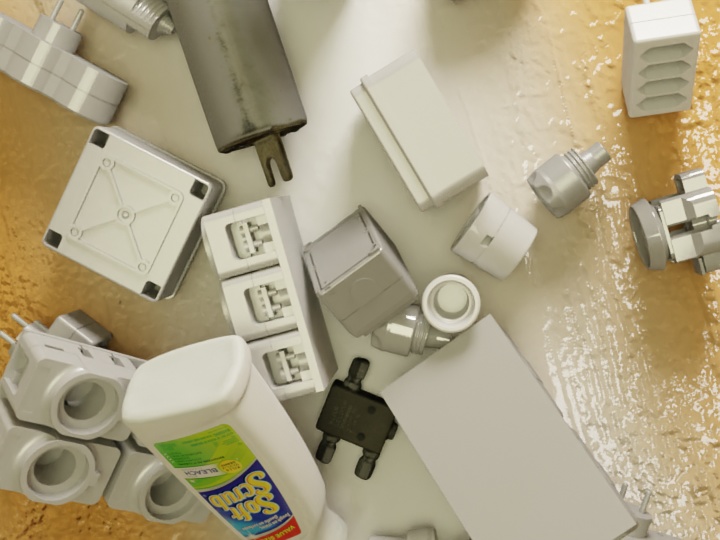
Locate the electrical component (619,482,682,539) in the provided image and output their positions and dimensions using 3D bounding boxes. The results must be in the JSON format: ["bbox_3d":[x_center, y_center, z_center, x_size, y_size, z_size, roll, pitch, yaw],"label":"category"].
[{"bbox_3d":[0.208,0.205,0.851,0.138,0.052,0.073,18,97,5],"label":"electrical component"}]

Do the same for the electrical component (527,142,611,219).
[{"bbox_3d":[0.165,-0.073,0.834,0.062,0.043,0.043,-39,90,6],"label":"electrical component"}]

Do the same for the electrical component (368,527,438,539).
[{"bbox_3d":[0.037,0.235,0.875,0.055,0.045,0.045,-10,94,7],"label":"electrical component"}]

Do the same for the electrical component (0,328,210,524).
[{"bbox_3d":[-0.185,0.126,0.828,0.186,0.060,0.105,20,99,-36],"label":"electrical component"}]

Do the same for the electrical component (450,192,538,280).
[{"bbox_3d":[0.106,-0.025,0.840,0.047,0.055,0.055,34,98,-2],"label":"electrical component"}]

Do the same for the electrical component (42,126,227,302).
[{"bbox_3d":[-0.181,-0.045,0.866,0.109,0.056,0.108,27,98,3],"label":"electrical component"}]

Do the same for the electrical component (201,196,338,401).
[{"bbox_3d":[-0.072,0.022,0.844,0.062,0.089,0.150,-15,94,7],"label":"electrical component"}]

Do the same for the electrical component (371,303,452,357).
[{"bbox_3d":[0.042,0.049,0.858,0.062,0.043,0.043,14,97,4],"label":"electrical component"}]

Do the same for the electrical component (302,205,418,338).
[{"bbox_3d":[0.000,0.000,0.841,0.062,0.096,0.061,-36,118,8],"label":"electrical component"}]

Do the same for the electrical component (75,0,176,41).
[{"bbox_3d":[-0.182,-0.212,0.857,0.081,0.043,0.043,32,98,2],"label":"electrical component"}]

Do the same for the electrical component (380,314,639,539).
[{"bbox_3d":[0.114,0.143,0.822,0.105,0.060,0.186,-36,68,8],"label":"electrical component"}]

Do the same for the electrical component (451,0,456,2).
[{"bbox_3d":[0.087,-0.259,0.825,0.077,0.043,0.079,-28,92,8],"label":"electrical component"}]

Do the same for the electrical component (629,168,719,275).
[{"bbox_3d":[0.242,-0.032,0.823,0.057,0.058,0.078,-16,94,4],"label":"electrical component"}]

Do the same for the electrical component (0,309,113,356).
[{"bbox_3d":[-0.264,0.067,0.890,0.076,0.047,0.083,37,98,2],"label":"electrical component"}]

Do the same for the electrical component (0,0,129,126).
[{"bbox_3d":[-0.247,-0.180,0.862,0.138,0.052,0.073,29,98,3],"label":"electrical component"}]

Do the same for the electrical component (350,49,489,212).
[{"bbox_3d":[0.045,-0.104,0.827,0.057,0.078,0.113,-31,91,5],"label":"electrical component"}]

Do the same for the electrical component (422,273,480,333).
[{"bbox_3d":[0.072,0.022,0.841,0.044,0.065,0.044,1,96,6],"label":"electrical component"}]

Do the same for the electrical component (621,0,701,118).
[{"bbox_3d":[0.221,-0.172,0.809,0.047,0.083,0.075,-7,56,7],"label":"electrical component"}]
